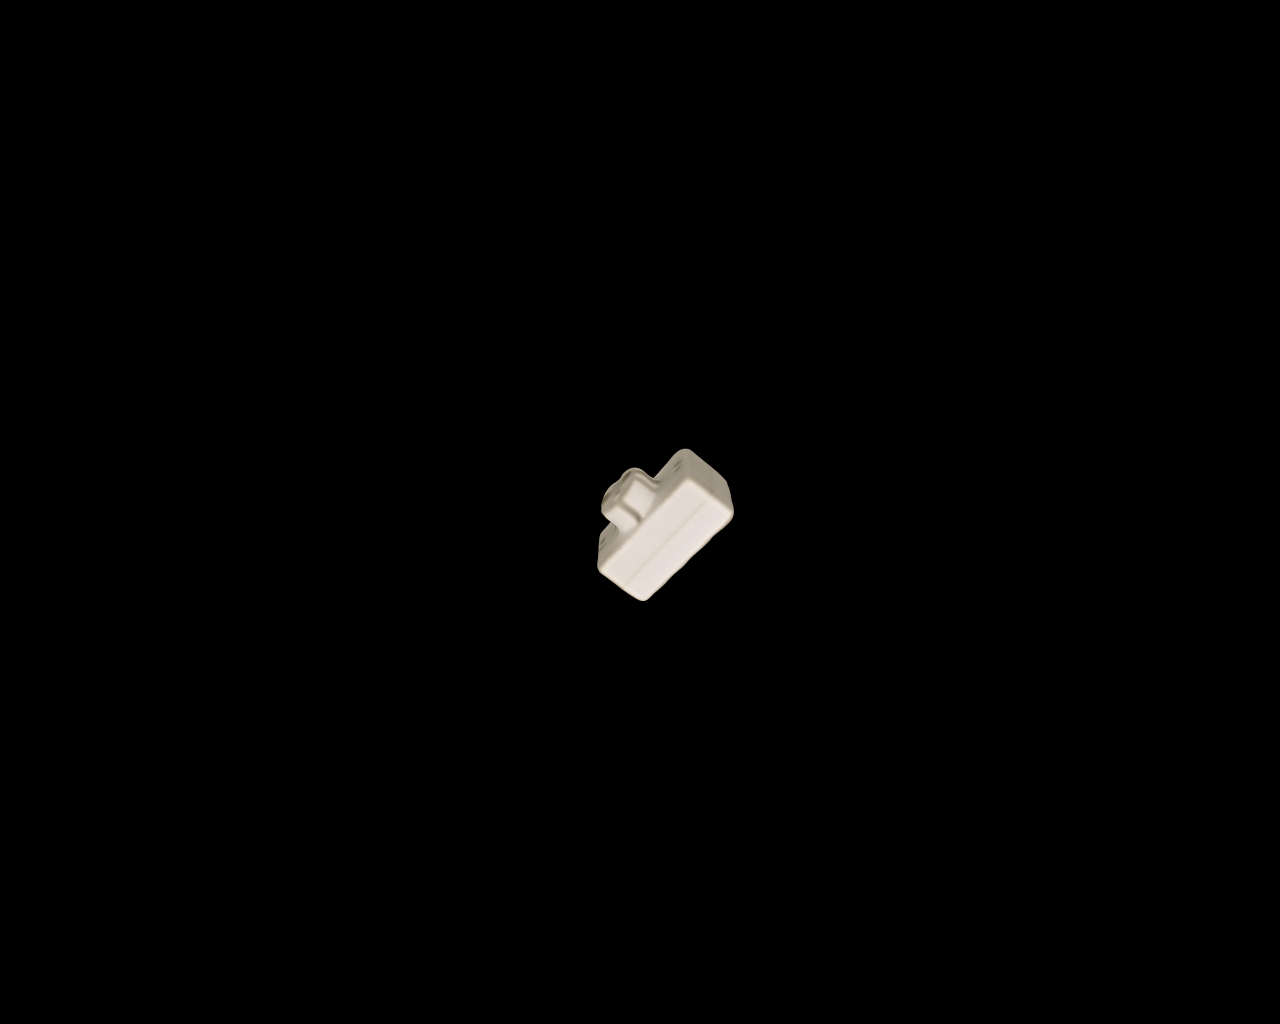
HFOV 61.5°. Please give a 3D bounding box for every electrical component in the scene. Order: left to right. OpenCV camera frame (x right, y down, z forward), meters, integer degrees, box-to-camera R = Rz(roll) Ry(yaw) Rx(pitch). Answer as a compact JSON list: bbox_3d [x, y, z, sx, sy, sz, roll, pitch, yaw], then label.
[{"bbox_3d":[0.001,-0.003,0.650,0.075,0.083,0.047,38,20,-16],"label":"electrical component"}]
